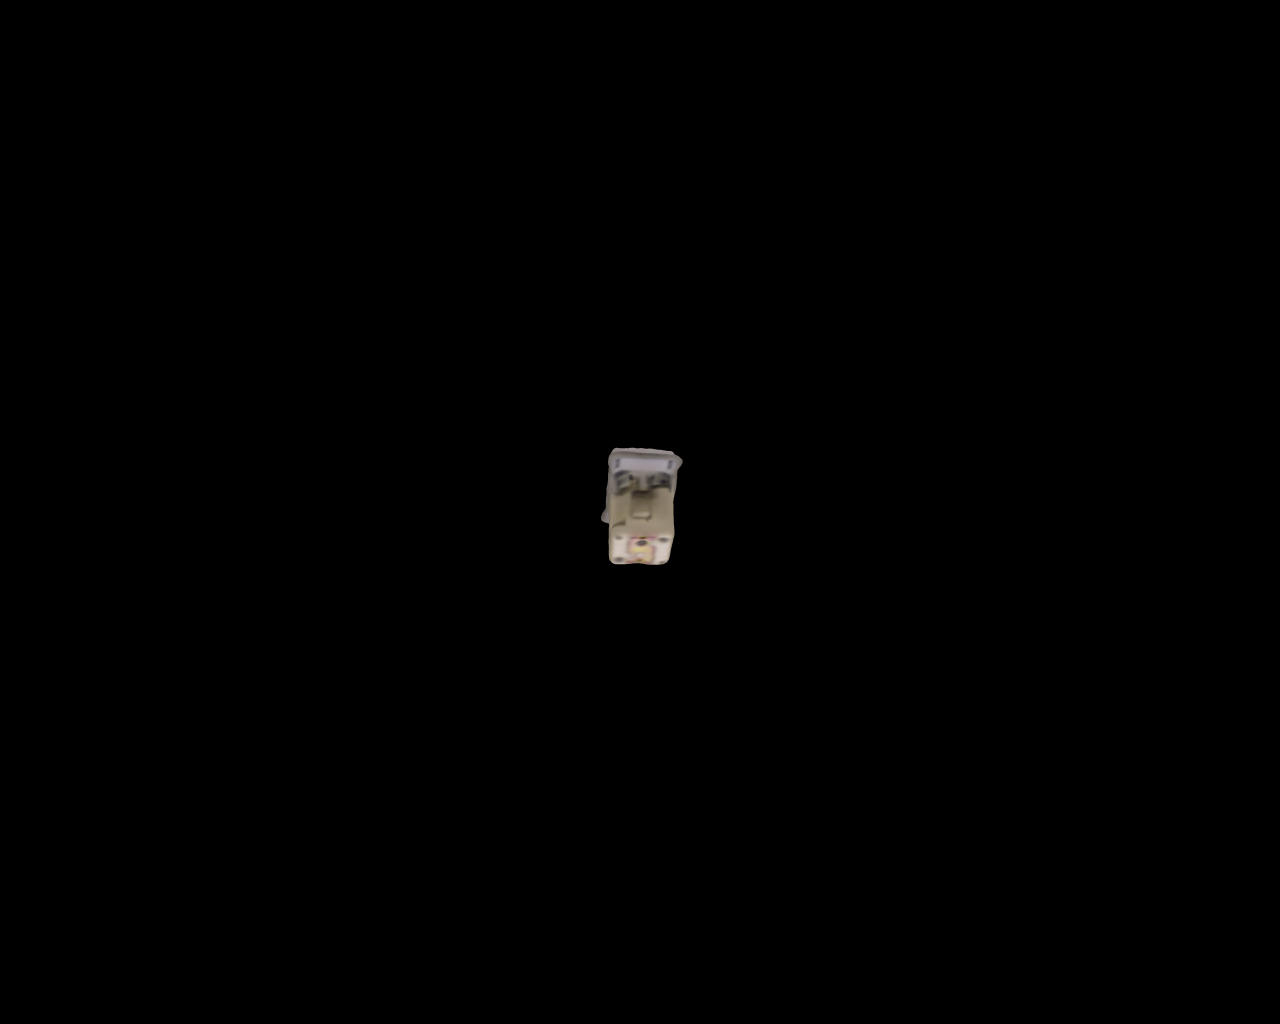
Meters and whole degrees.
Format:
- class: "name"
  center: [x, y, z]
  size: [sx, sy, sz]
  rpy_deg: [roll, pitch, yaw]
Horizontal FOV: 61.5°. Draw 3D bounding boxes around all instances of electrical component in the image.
- class: "electrical component"
  center: [0.001, -0.003, 0.650]
  size: [0.042, 0.064, 0.080]
  rpy_deg: [2, -31, -3]
